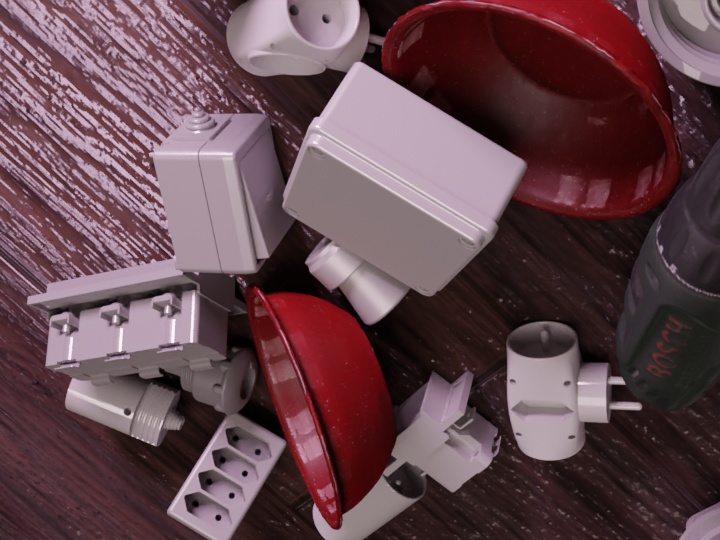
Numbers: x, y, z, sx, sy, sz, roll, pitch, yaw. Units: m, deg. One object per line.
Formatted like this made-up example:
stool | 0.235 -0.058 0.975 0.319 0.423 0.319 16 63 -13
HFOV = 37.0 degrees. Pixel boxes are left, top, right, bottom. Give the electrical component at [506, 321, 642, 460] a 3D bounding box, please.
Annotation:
electrical component | 0.134 0.075 0.665 0.079 0.043 0.077 0 120 18

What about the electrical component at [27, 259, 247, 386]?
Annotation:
electrical component | -0.147 0.035 0.713 0.121 0.063 0.079 -10 156 23

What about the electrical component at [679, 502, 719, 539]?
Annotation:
electrical component | 0.270 0.164 0.646 0.062 0.089 0.150 44 123 -10

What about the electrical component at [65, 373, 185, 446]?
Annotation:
electrical component | -0.165 0.096 0.775 0.081 0.043 0.043 22 124 5

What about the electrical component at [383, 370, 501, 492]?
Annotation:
electrical component | 0.055 0.109 0.713 0.064 0.042 0.081 37 125 -10

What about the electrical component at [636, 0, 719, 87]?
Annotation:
electrical component | 0.183 -0.138 0.509 0.108 0.060 0.108 8 122 13

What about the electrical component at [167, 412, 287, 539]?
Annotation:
electrical component | -0.097 0.151 0.774 0.047 0.083 0.075 32 162 -2

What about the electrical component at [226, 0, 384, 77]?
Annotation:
electrical component | -0.021 -0.129 0.583 0.079 0.077 0.044 7 86 -29

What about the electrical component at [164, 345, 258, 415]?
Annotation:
electrical component | -0.105 0.070 0.740 0.062 0.048 0.048 15 124 17

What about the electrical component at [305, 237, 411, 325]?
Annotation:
electrical component | 0.000 0.000 0.662 0.055 0.045 0.045 43 123 -10

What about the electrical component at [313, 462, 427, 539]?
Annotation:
electrical component | -0.007 0.148 0.754 0.079 0.044 0.077 41 124 -9

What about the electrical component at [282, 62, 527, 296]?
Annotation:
electrical component | 0.020 -0.046 0.593 0.109 0.056 0.108 31 160 -1

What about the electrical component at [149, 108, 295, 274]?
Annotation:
electrical component | -0.080 -0.052 0.647 0.061 0.061 0.096 2 120 17
